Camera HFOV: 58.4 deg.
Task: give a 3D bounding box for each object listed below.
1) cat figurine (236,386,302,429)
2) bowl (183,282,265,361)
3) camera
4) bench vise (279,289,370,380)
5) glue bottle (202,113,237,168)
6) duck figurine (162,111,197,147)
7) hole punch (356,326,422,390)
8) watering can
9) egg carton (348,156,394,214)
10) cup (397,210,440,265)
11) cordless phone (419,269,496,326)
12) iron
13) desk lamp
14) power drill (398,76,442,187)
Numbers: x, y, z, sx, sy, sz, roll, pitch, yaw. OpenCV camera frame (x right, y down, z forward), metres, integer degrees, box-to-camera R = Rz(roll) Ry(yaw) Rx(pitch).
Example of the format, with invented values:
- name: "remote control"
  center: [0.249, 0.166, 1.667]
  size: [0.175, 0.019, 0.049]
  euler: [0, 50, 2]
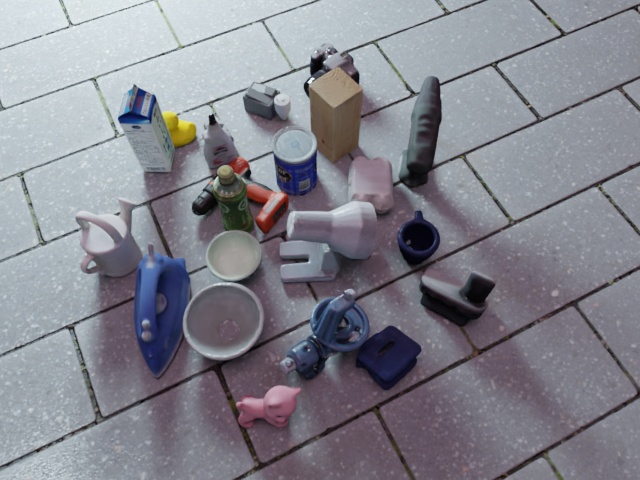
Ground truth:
- name: "cat figurine"
  center: [-0.097, 0.315, 1.091]
  size: [0.128, 0.118, 0.067]
  euler: [-2, 62, -1]
- name: "bowl"
  center: [-0.195, 0.177, 1.188]
  size: [0.167, 0.075, 0.167]
  euler: [0, 62, 0]
- name: "camera"
  center: [0.015, -0.435, 1.496]
  size: [0.137, 0.101, 0.143]
  euler: [-38, 68, -18]
- name: "bench vise"
  center: [0.020, 0.185, 1.103]
  size: [0.121, 0.220, 0.208]
  euler: [30, 66, 15]
- name: "glue bottle"
  center: [-0.244, -0.239, 1.351]
  size: [0.078, 0.173, 0.037]
  euler: [-25, 65, -13]
- name: "duck figurine"
  center: [-0.363, -0.284, 1.423]
  size: [0.104, 0.086, 0.077]
  euler: [-7, 62, -4]
- name: "hole punch"
  center: [0.135, 0.231, 1.151]
  size: [0.109, 0.091, 0.101]
  euler: [-39, 69, -18]
- name: "watering can"
  center: [-0.453, -0.012, 1.219]
  size: [0.101, 0.194, 0.173]
  euler: [3, 62, 2]
- name: "egg carton"
  center: [0.119, -0.131, 1.354]
  size: [0.107, 0.069, 0.150]
  euler: [0, 62, 0]
- name: "cup"
  center: [0.213, 0.002, 1.270]
  size: [0.091, 0.095, 0.118]
  euler: [3, 62, 2]
- name: "cordless phone"
  center: [0.283, 0.090, 1.173]
  size: [0.147, 0.185, 0.094]
  euler: [23, 65, 12]
- name: "iron"
  center: [-0.337, 0.138, 1.170]
  size: [0.118, 0.141, 0.258]
  euler: [-4, 62, -2]
- name: "desk lamp"
  center: [0.011, 0.004, 1.201]
  size: [0.203, 0.213, 0.118]
  euler: [-4, 62, -2]
- name: "power drill"
  center: [0.234, -0.231, 1.328]
  size: [0.075, 0.208, 0.229]
  euler: [8, 63, 5]
